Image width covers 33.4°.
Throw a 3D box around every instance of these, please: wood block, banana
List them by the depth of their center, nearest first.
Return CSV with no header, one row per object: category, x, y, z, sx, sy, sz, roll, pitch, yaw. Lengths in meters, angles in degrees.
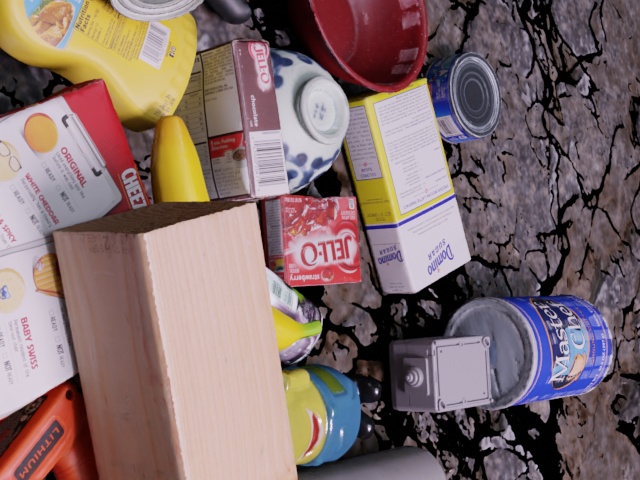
wood block,-0.084,0.085,0.648,0.090,0.090,0.206,-20,106,-46
banana,-0.070,0.011,0.733,0.197,0.037,0.069,58,40,-23

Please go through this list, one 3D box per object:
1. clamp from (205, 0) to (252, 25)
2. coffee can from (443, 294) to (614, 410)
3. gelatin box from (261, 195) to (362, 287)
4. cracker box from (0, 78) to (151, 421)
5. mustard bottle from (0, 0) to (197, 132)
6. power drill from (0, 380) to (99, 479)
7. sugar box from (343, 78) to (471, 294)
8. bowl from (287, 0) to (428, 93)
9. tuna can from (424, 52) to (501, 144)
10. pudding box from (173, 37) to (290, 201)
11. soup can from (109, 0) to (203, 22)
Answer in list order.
clamp,-0.109,-0.228,0.787,0.171,0.039,0.120,2,79,-39
coffee can,0.199,0.104,1.017,0.140,0.103,0.103,1,85,-45
gelatin box,-0.006,0.001,0.872,0.089,0.030,0.073,0,86,-45
cracker box,-0.200,0.014,0.645,0.213,0.072,0.164,-32,110,-44
mustard bottle,-0.170,-0.155,0.702,0.191,0.058,0.096,32,62,-39
power drill,-0.154,0.195,0.684,0.187,0.057,0.184,55,48,-30
sugar box,0.075,-0.049,0.950,0.093,0.048,0.176,-25,107,-44
bowl,0.023,-0.196,0.898,0.161,0.055,0.162,15,69,-46
tuna can,0.138,-0.138,1.031,0.085,0.034,0.086,6,81,-45
pudding box,-0.071,-0.082,0.773,0.039,0.090,0.113,-7,91,-44
soup can,-0.113,-0.203,0.694,0.068,0.069,0.102,8,60,-45
